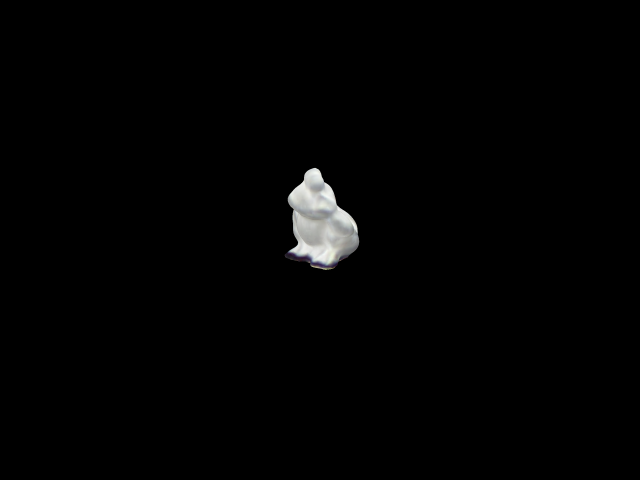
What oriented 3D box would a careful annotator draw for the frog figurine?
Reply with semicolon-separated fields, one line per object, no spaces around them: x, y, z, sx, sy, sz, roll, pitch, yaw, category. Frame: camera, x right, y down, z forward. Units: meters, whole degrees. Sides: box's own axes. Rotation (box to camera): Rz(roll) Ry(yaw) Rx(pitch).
0.003;-0.043;0.850;0.123;0.157;0.139;-6;17;-22;frog figurine
